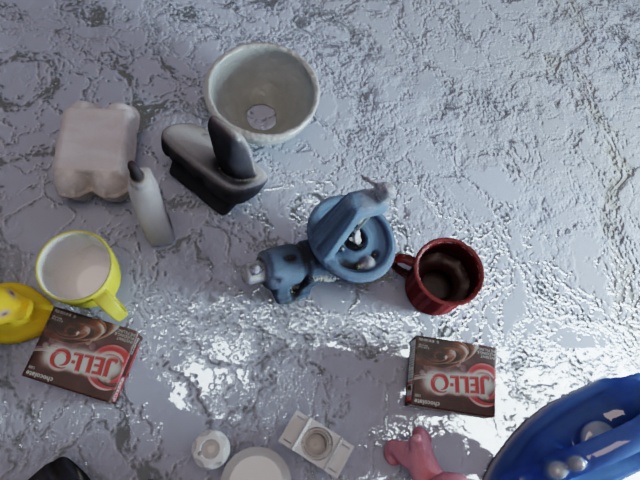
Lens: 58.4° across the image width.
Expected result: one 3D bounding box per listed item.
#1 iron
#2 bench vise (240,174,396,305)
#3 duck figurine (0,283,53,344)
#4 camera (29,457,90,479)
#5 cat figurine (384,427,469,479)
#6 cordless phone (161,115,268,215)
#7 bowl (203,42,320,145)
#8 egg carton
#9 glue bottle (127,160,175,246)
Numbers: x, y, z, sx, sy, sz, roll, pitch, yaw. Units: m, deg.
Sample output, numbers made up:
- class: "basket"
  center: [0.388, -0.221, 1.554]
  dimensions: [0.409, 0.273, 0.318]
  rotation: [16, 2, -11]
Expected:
- class: "iron"
  center: [0.325, 0.245, 0.679]
  dimensions: [0.258, 0.141, 0.118]
  rotation: [-20, 72, -13]
- class: "bench vise"
  center: [0.014, 0.012, 0.694]
  dimensions: [0.208, 0.220, 0.121]
  rotation: [-36, 76, -18]
- class: "duck figurine"
  center: [-0.388, 0.081, 0.695]
  dimensions: [0.104, 0.086, 0.077]
  rotation: [9, 68, -2]
- class: "camera"
  center: [-0.303, 0.313, 0.606]
  dimensions: [0.143, 0.101, 0.137]
  rotation: [44, 71, 11]
- class: "cat figurine"
  center: [0.135, 0.279, 0.658]
  dimensions: [0.067, 0.118, 0.127]
  rotation: [-25, 73, -15]
- class: "cordless phone"
  center: [-0.142, -0.126, 0.749]
  dimensions: [0.147, 0.185, 0.094]
  rotation: [34, 69, 8]
- class: "bowl"
  center: [-0.085, -0.203, 0.845]
  dimensions: [0.167, 0.075, 0.167]
  rotation: [2, 69, -5]
- class: "egg carton"
  center: [-0.307, -0.123, 0.792]
  dimensions: [0.107, 0.069, 0.150]
  rotation: [1, 69, -6]
- class: "glue bottle"
  center: [-0.218, -0.055, 0.719]
  dimensions: [0.037, 0.173, 0.078]
  rotation: [-16, 71, -12]
